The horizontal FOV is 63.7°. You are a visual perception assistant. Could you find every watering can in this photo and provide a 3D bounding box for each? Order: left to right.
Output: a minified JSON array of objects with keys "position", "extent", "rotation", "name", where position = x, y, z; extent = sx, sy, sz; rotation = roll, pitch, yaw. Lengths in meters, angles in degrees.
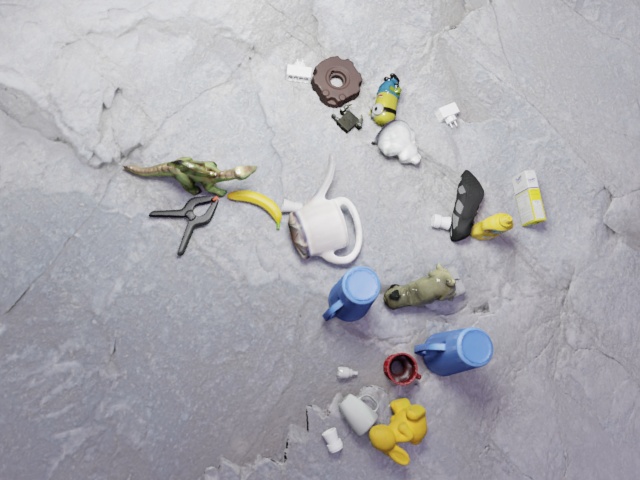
[{"position":[0.005,-0.081,1.610],"extent":[0.225,0.104,0.347],"rotation":[-17,91,-11],"name":"watering can"}]

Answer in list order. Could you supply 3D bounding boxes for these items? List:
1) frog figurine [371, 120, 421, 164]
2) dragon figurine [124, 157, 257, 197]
[{"position":[0.269,-0.317,1.711],"extent":[0.139,0.120,0.161],"rotation":[-32,71,-33],"name":"frog figurine"},{"position":[-0.394,-0.212,1.533],"extent":[0.410,0.241,0.123],"rotation":[3,83,-9],"name":"dragon figurine"}]
